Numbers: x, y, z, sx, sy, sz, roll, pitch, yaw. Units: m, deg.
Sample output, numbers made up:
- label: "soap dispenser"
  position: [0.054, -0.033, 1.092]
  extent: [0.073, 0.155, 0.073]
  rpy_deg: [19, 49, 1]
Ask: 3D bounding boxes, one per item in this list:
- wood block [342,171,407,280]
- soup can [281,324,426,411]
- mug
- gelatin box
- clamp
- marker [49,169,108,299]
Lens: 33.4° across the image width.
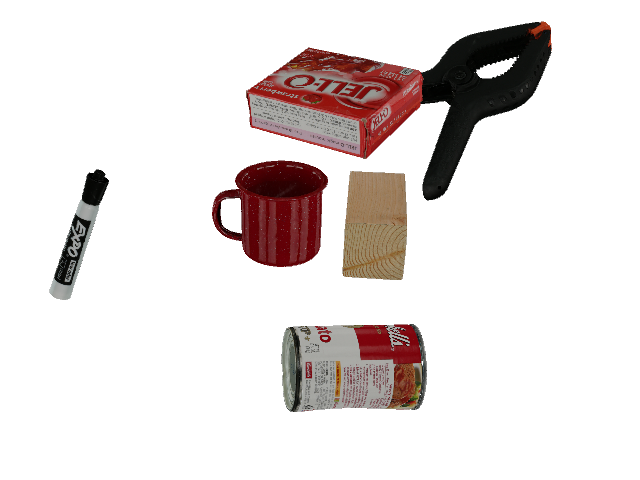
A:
- label: "wood block"
  position: [0.084, -0.027, 1.628]
  extent: [0.091, 0.090, 0.206]
  rpy_deg: [3, 25, 2]
- label: "soup can"
  position: [0.025, 0.100, 0.836]
  extent: [0.102, 0.068, 0.068]
  rpy_deg: [0, 0, -12]
- label: "mug"
  position: [-0.052, -0.026, 1.086]
  extent: [0.117, 0.081, 0.093]
  rpy_deg: [-2, 28, -6]
- label: "gelatin box"
  position: [0.010, -0.090, 0.678]
  extent: [0.089, 0.030, 0.073]
  rpy_deg: [17, 40, 28]
- label: "clamp"
  position: [0.128, -0.126, 0.951]
  extent: [0.210, 0.165, 0.036]
  rpy_deg: [-28, -38, -8]
- label: "marker"
  position: [-0.204, -0.005, 0.905]
  extent: [0.020, 0.121, 0.020]
  rpy_deg: [20, 21, -8]
